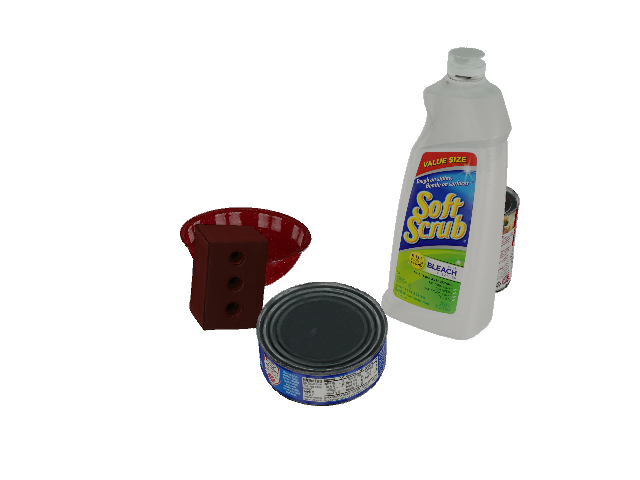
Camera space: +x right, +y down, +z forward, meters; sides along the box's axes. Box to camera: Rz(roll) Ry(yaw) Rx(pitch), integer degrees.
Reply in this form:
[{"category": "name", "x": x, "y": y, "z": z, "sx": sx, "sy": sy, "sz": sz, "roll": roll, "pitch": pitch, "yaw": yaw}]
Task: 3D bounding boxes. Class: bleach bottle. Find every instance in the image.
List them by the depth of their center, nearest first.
[{"category": "bleach bottle", "x": 0.109, "y": -0.042, "z": 0.918, "sx": 0.103, "sy": 0.251, "sz": 0.067, "roll": 19, "pitch": 33, "yaw": 31}]

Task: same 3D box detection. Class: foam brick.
[{"category": "foam brick", "x": -0.078, "y": 0.030, "z": 0.896, "sx": 0.053, "sy": 0.078, "sz": 0.051, "roll": -1, "pitch": 15, "yaw": -20}]

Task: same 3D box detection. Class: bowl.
[{"category": "bowl", "x": -0.094, "y": 0.015, "z": 1.320, "sx": 0.162, "sy": 0.055, "sz": 0.162, "roll": 3, "pitch": 25, "yaw": -2}]

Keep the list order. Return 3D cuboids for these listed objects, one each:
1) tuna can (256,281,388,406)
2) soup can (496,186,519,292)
[{"category": "tuna can", "x": 0.001, "y": 0.067, "z": 0.703, "sx": 0.086, "sy": 0.034, "sz": 0.086, "roll": -1, "pitch": 40, "yaw": 1}, {"category": "soup can", "x": 0.172, "y": -0.002, "z": 1.127, "sx": 0.068, "sy": 0.102, "sz": 0.068, "roll": -1, "pitch": 35, "yaw": 1}]
